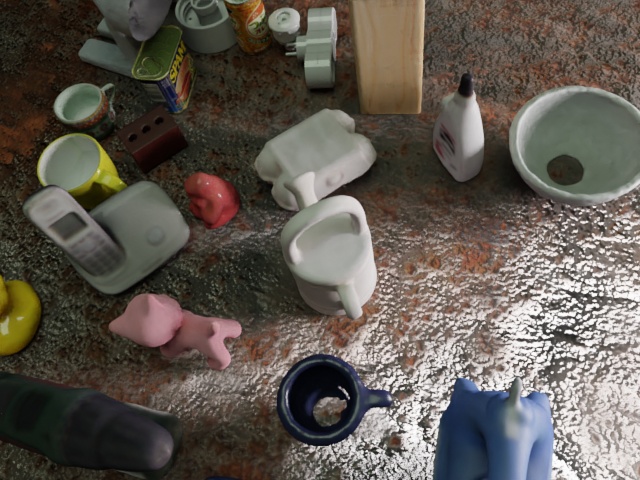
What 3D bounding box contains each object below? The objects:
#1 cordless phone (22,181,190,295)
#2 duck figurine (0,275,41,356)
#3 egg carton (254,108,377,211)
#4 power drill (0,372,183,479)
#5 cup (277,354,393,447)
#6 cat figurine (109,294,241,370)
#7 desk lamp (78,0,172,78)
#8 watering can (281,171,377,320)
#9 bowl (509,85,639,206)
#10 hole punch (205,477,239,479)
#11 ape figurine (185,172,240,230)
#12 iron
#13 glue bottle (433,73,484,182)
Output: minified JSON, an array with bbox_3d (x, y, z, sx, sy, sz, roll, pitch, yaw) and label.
[{"bbox_3d":[-0.255,-0.025,0.697,0.148,0.185,0.094,-40,66,-11],"label":"cordless phone"},{"bbox_3d":[-0.407,0.089,0.720,0.077,0.086,0.104,-10,64,4],"label":"duck figurine"},{"bbox_3d":[-0.006,-0.106,0.765,0.150,0.069,0.107,-32,65,-8],"label":"egg carton"},{"bbox_3d":[-0.221,0.192,0.577,0.229,0.209,0.075,10,67,12],"label":"power drill"},{"bbox_3d":[0.019,0.177,0.614,0.117,0.095,0.091,-4,65,6],"label":"cup"},{"bbox_3d":[-0.169,0.099,0.665,0.127,0.118,0.067,7,66,11],"label":"cat figurine"},{"bbox_3d":[-0.299,-0.340,0.835,0.202,0.214,0.118,19,69,16],"label":"desk lamp"},{"bbox_3d":[0.004,0.003,0.643,0.101,0.194,0.172,-42,66,-12],"label":"watering can"},{"bbox_3d":[0.318,-0.106,0.717,0.167,0.075,0.167,-3,65,7],"label":"bowl"},{"bbox_3d":[-0.094,0.295,0.577,0.108,0.091,0.101,5,66,11],"label":"hole punch"},{"bbox_3d":[-0.148,-0.059,0.750,0.076,0.092,0.078,-11,64,3],"label":"ape figurine"},{"bbox_3d":[0.163,0.255,0.532,0.118,0.141,0.258,7,66,12],"label":"iron"},{"bbox_3d":[0.171,-0.144,0.700,0.037,0.173,0.078,-30,64,-6],"label":"glue bottle"}]
